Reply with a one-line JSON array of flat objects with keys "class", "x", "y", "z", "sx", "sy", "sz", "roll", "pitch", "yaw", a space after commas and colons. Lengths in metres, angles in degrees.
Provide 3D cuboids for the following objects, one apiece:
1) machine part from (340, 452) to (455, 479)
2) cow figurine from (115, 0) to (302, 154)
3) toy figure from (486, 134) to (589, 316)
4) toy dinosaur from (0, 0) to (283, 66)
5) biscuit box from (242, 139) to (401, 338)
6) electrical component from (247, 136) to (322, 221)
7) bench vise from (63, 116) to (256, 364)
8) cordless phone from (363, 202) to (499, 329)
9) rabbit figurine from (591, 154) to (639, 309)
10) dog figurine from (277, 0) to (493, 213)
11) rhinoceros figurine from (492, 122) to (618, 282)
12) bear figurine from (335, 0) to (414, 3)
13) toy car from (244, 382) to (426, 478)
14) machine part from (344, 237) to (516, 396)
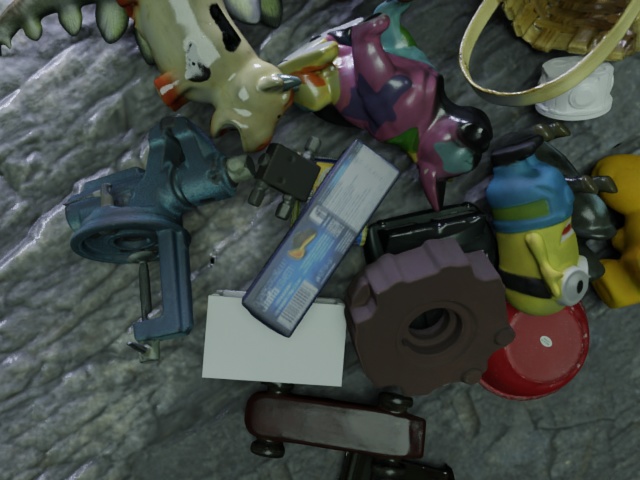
[{"class": "machine part", "x": 0.091, "y": 0.276, "z": 0.626, "sx": 0.139, "sy": 0.039, "sz": 0.084, "roll": 16, "pitch": 84, "yaw": -1}, {"class": "cow figurine", "x": -0.100, "y": -0.175, "z": 0.517, "sx": 0.127, "sy": 0.085, "sz": 0.194, "roll": -25, "pitch": 98, "yaw": 0}, {"class": "toy figure", "x": 0.217, "y": -0.011, "z": 0.550, "sx": 0.082, "sy": 0.089, "sz": 0.180, "roll": -23, "pitch": 98, "yaw": -25}, {"class": "toy dinosaur", "x": -0.156, "y": -0.299, "z": 0.577, "sx": 0.472, "sy": 0.105, "sz": 0.198, "roll": -18, "pitch": 92, "yaw": -2}, {"class": "biscuit box", "x": -0.001, "y": -0.002, "z": 0.547, "sx": 0.059, "sy": 0.063, "sz": 0.202, "roll": 36, "pitch": 84, "yaw": -7}, {"class": "electrical component", "x": -0.035, "y": -0.070, "z": 0.552, "sx": 0.063, "sy": 0.021, "sz": 0.094, "roll": 27, "pitch": 87, "yaw": -33}, {"class": "bench vise", "x": -0.161, "y": 0.002, "z": 0.559, "sx": 0.224, "sy": 0.128, "sz": 0.240, "roll": -10, "pitch": 71, "yaw": 4}, {"class": "cordless phone", "x": 0.134, "y": 0.058, "z": 0.616, "sx": 0.147, "sy": 0.089, "sz": 0.184, "roll": -12, "pitch": 102, "yaw": -4}, {"class": "rabbit figurine", "x": 0.381, "y": -0.025, "z": 0.605, "sx": 0.162, "sy": 0.121, "sz": 0.173, "roll": -19, "pitch": 72, "yaw": -6}, {"class": "dog figurine", "x": 0.076, "y": -0.133, "z": 0.588, "sx": 0.192, "sy": 0.108, "sz": 0.219, "roll": -16, "pitch": 114, "yaw": 33}, {"class": "rhinoceros figurine", "x": 0.261, "y": -0.042, "z": 0.599, "sx": 0.112, "sy": 0.073, "sz": 0.190, "roll": -36, "pitch": 77, "yaw": 40}, {"class": "bear figurine", "x": 0.033, "y": -0.328, "z": 0.520, "sx": 0.120, "sy": 0.132, "sz": 0.195, "roll": -12, "pitch": 110, "yaw": -18}, {"class": "toy car", "x": 0.015, "y": 0.206, "z": 0.602, "sx": 0.202, "sy": 0.053, "sz": 0.089, "roll": 4, "pitch": 77, "yaw": 9}, {"class": "machine part", "x": 0.112, "y": 0.085, "z": 0.558, "sx": 0.179, "sy": 0.056, "sz": 0.179, "roll": -4, "pitch": 120, "yaw": -7}]
